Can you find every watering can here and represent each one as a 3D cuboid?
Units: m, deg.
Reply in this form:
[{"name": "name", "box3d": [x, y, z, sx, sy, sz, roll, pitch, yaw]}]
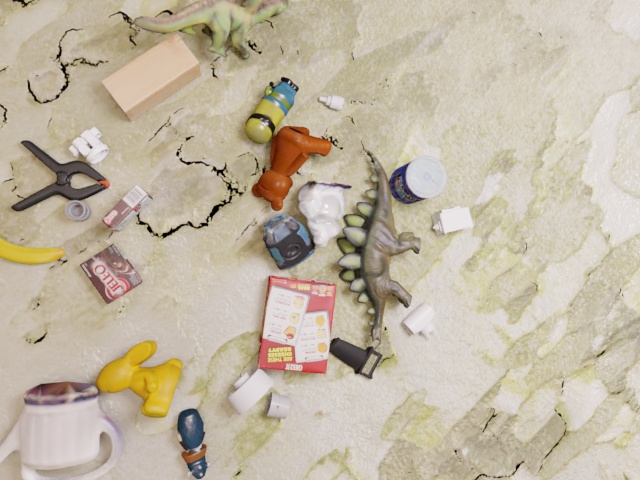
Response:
[{"name": "watering can", "box3d": [-0.604, 0.423, 1.110, 0.348, 0.103, 0.225, -1, 85, -10]}]

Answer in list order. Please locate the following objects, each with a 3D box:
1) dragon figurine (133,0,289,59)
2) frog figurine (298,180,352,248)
[{"name": "dragon figurine", "box3d": [-0.206, -0.541, 1.167, 0.123, 0.414, 0.239, 49, 120, 10]}, {"name": "frog figurine", "box3d": [0.004, -0.063, 1.248, 0.123, 0.137, 0.159, 9, 92, 31]}]
